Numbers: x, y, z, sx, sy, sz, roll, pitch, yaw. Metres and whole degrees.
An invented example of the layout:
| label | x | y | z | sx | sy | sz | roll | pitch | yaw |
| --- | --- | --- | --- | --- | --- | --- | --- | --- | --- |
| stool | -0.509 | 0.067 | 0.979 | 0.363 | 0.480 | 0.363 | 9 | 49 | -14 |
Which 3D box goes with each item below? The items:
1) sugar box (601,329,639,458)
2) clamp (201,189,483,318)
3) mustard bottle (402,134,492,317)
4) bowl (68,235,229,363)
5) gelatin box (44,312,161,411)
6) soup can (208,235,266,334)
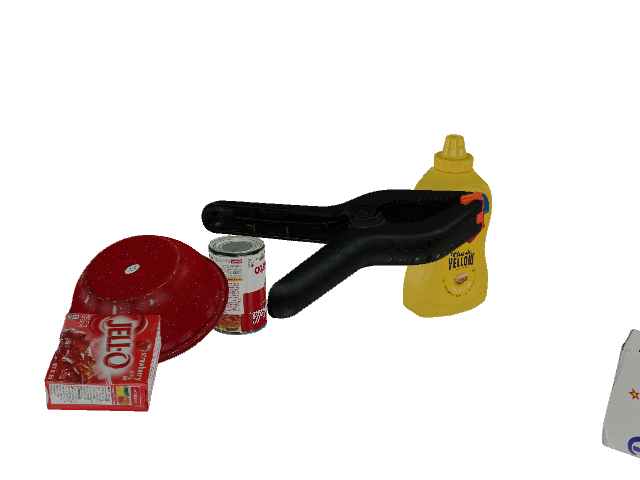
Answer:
| label | x | y | z | sx | sy | sz | roll | pitch | yaw |
| --- | --- | --- | --- | --- | --- | --- | --- | --- | --- |
| sugar box | 0.309 | 0.139 | 0.807 | 0.176 | 0.093 | 0.048 | 15 | 27 | 22 |
| clamp | 0.022 | -0.009 | 0.794 | 0.209 | 0.036 | 0.165 | -14 | 30 | -25 |
| mustard bottle | 0.137 | -0.018 | 1.130 | 0.096 | 0.192 | 0.058 | -11 | 24 | -27 |
| bowl | -0.171 | 0.045 | 1.012 | 0.162 | 0.055 | 0.162 | -8 | 41 | 7 |
| gelatin box | -0.159 | 0.088 | 0.792 | 0.073 | 0.030 | 0.089 | 2 | 30 | -1 |
| soup can | -0.098 | 0.051 | 1.260 | 0.068 | 0.102 | 0.068 | 0 | 20 | 0 |
